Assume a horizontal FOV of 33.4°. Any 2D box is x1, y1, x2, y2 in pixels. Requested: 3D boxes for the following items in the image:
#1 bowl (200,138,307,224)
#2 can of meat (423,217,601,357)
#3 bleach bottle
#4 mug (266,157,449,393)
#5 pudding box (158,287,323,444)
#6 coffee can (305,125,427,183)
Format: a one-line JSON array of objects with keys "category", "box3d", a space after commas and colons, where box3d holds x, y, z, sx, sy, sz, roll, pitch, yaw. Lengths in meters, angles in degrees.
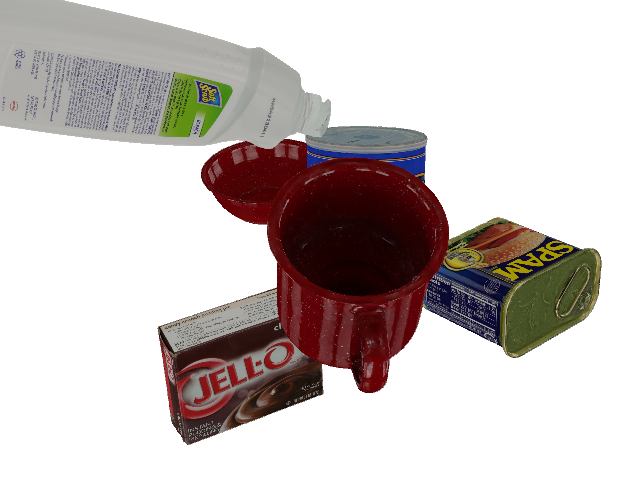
[{"category": "bowl", "box3d": [-0.066, -0.066, 1.322, 0.162, 0.055, 0.162, -2, 33, 1]}, {"category": "can of meat", "box3d": [0.132, 0.029, 0.752, 0.101, 0.057, 0.084, -23, 32, -34]}, {"category": "bleach bottle", "box3d": [-0.118, -0.108, 0.772, 0.250, 0.068, 0.103, 11, -45, -14]}, {"category": "mug", "box3d": [0.020, 0.026, 0.567, 0.093, 0.117, 0.081, -7, -35, -8]}, {"category": "pudding box", "box3d": [-0.055, 0.086, 0.761, 0.113, 0.090, 0.039, -19, 42, -21]}, {"category": "coffee can", "box3d": [0.038, -0.022, 0.915, 0.103, 0.140, 0.103, 0, 15, 0]}]
